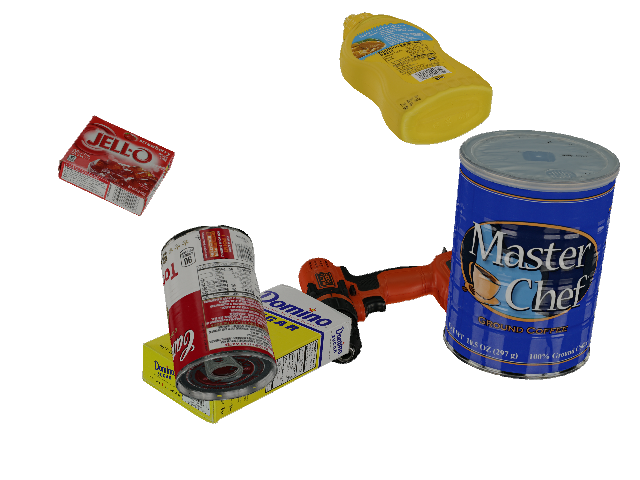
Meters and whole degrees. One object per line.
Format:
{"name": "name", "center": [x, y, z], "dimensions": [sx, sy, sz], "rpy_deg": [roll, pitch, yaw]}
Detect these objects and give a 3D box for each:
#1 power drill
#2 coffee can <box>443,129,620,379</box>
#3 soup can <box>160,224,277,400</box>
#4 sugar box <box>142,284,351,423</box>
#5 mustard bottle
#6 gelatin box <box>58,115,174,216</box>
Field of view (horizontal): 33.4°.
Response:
{"name": "power drill", "center": [0.076, 0.067, 1.157], "dimensions": [0.187, 0.057, 0.184], "rpy_deg": [-5, 28, -9]}
{"name": "coffee can", "center": [0.139, 0.007, 0.720], "dimensions": [0.103, 0.140, 0.103], "rpy_deg": [2, 24, -1]}
{"name": "soup can", "center": [-0.071, 0.048, 0.727], "dimensions": [0.068, 0.102, 0.068], "rpy_deg": [-9, -31, -6]}
{"name": "sugar box", "center": [-0.063, 0.096, 0.959], "dimensions": [0.093, 0.048, 0.175], "rpy_deg": [25, 35, 35]}
{"name": "mustard bottle", "center": [0.072, -0.164, 1.005], "dimensions": [0.096, 0.058, 0.192], "rpy_deg": [-20, 44, -18]}
{"name": "gelatin box", "center": [-0.195, -0.073, 1.022], "dimensions": [0.089, 0.073, 0.030], "rpy_deg": [25, -45, -2]}
